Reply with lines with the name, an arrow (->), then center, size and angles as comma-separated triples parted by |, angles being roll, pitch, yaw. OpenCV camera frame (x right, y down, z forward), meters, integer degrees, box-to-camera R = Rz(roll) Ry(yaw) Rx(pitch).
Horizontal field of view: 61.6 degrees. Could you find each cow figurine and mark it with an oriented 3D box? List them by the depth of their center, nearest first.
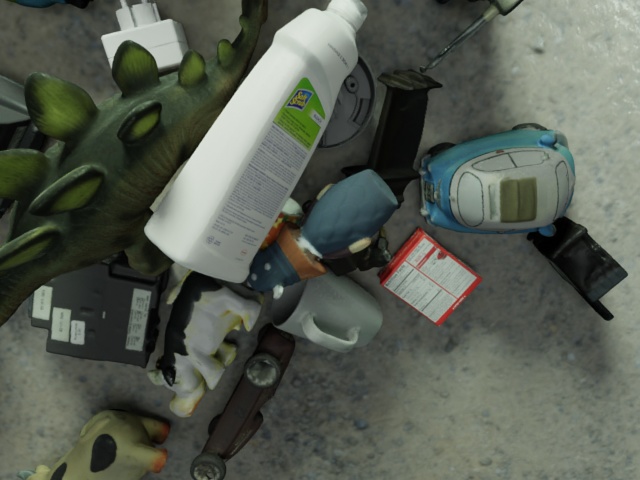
cow figurine -> -0.138, 0.110, 0.582 | 0.098, 0.068, 0.167 | 31, 100, -6
cow figurine -> -0.274, 0.275, 0.620 | 0.127, 0.085, 0.195 | 32, 106, -18

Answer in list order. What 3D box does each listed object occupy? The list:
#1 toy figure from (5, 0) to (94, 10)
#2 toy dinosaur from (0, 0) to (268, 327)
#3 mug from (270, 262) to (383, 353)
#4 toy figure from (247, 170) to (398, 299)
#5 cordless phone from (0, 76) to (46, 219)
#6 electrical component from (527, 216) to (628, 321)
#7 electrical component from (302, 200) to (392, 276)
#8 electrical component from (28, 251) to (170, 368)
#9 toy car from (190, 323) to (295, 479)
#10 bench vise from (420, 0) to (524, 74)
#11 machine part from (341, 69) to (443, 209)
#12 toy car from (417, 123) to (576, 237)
toy figure -> -0.284, -0.248, 0.458 | 0.180, 0.082, 0.089 | 20, 103, -11
toy dinosaur -> -0.193, -0.035, 0.451 | 0.105, 0.198, 0.471 | 38, 93, 15
mug -> 0.015, 0.075, 0.562 | 0.107, 0.110, 0.080 | 23, 107, -23
toy figure -> -0.001, -0.001, 0.491 | 0.154, 0.064, 0.057 | -37, 132, 17
cordless phone -> -0.368, -0.113, 0.507 | 0.184, 0.089, 0.146 | 35, 104, 0
electrical component -> 0.283, 0.030, 0.571 | 0.119, 0.075, 0.048 | 43, 103, -9
electrical component -> 0.031, -0.010, 0.555 | 0.045, 0.078, 0.102 | -24, 102, 30
electrical component -> -0.235, 0.065, 0.569 | 0.134, 0.058, 0.114 | 13, 104, -7
toy car -> -0.083, 0.183, 0.595 | 0.053, 0.089, 0.202 | 26, 103, -6
bench vise -> 0.082, -0.268, 0.395 | 0.129, 0.240, 0.223 | -29, 91, 10
machine part -> 0.067, -0.091, 0.512 | 0.084, 0.039, 0.138 | -1, 120, -31
toy car -> 0.182, -0.053, 0.527 | 0.162, 0.103, 0.109 | -6, 107, -3
